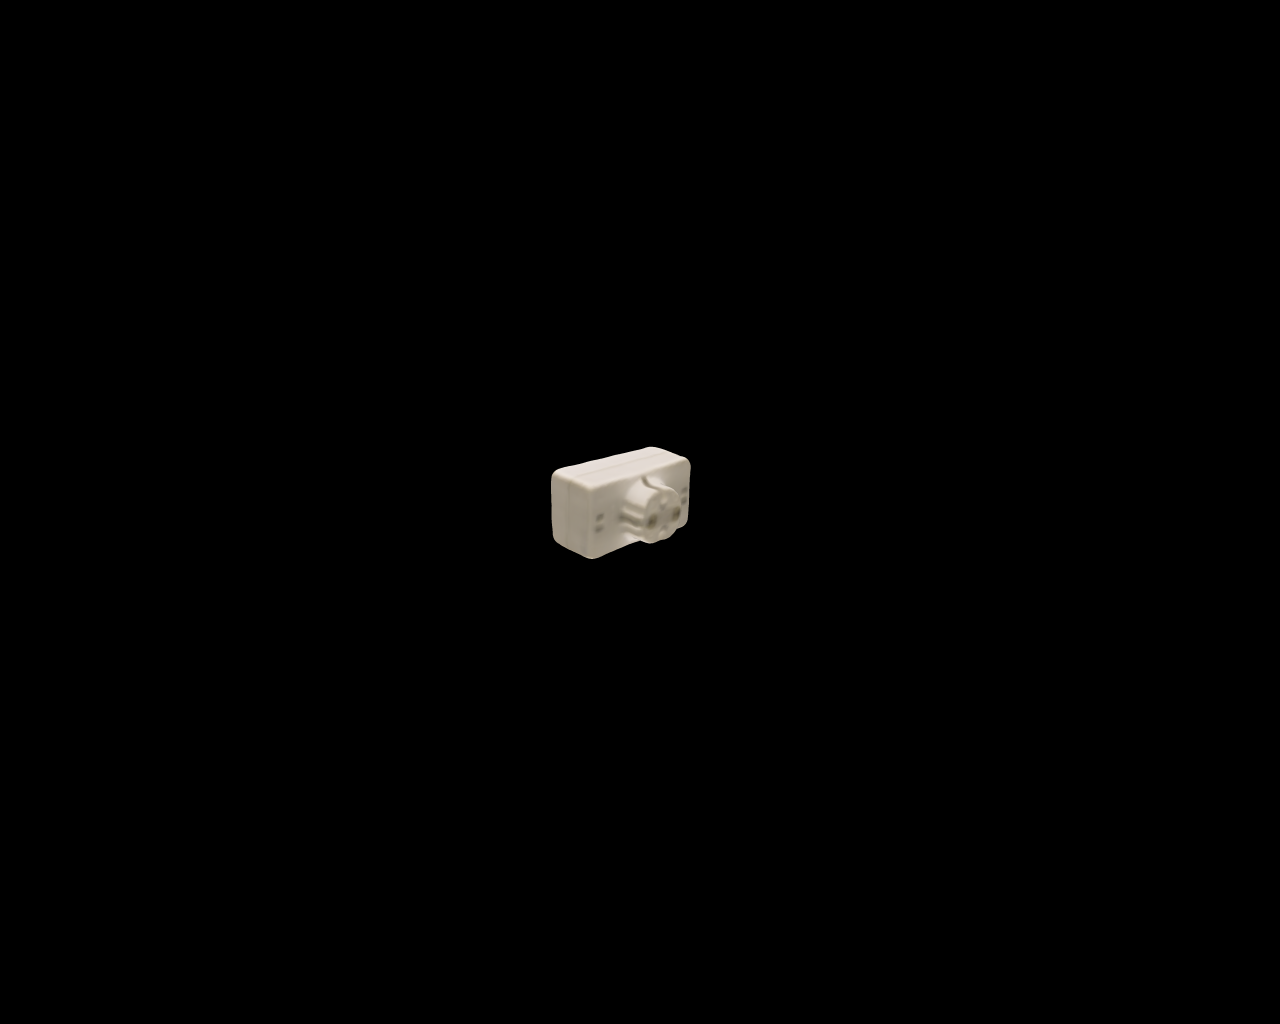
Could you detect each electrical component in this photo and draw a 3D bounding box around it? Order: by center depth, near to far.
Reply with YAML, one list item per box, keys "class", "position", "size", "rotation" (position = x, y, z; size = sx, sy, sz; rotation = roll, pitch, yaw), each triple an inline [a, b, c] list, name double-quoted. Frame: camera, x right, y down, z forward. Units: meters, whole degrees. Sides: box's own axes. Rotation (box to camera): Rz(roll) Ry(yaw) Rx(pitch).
- class: "electrical component"
  position: [0.001, -0.003, 0.650]
  size: [0.083, 0.047, 0.076]
  rotation: [-17, 27, -38]
